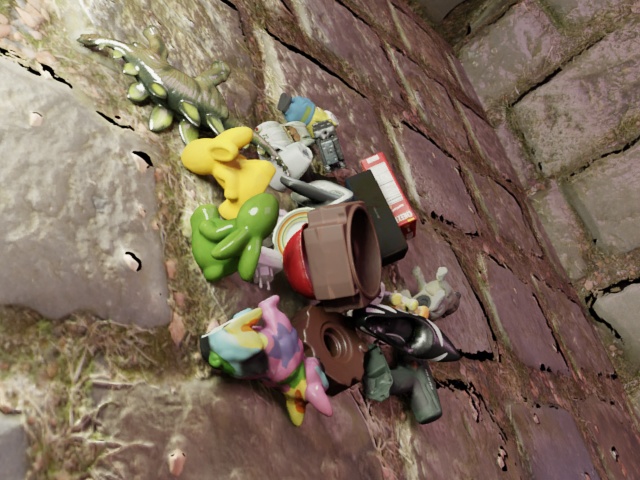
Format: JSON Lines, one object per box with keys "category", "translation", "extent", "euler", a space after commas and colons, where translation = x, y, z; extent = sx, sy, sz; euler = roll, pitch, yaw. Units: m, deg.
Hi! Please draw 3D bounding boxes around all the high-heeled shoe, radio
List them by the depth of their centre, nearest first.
{"category": "high-heeled shoe", "translation": [0.180, 0.189, 1.071], "extent": [0.249, 0.086, 0.145], "euler": [22, -3, 2]}
{"category": "radio", "translation": [0.140, -0.050, 1.352], "extent": [0.131, 0.073, 0.229], "euler": [77, -9, -71]}

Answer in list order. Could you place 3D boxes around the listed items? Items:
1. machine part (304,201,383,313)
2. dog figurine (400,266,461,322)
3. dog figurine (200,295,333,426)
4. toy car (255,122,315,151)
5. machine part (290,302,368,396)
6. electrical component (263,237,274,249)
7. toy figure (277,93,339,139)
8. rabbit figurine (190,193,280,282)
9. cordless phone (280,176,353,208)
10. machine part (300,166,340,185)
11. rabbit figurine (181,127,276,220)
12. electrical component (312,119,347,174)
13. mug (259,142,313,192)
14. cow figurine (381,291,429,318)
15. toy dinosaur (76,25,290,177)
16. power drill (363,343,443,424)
{"category": "machine part", "translation": [0.053, 0.028, 1.041], "extent": [0.201, 0.087, 0.201], "euler": [-18, 99, -68]}
{"category": "dog figurine", "translation": [0.305, 0.177, 1.407], "extent": [0.190, 0.121, 0.172], "euler": [50, 62, -41]}
{"category": "dog figurine", "translation": [-0.073, 0.209, 0.861], "extent": [0.219, 0.108, 0.191], "euler": [59, 31, 1]}
{"category": "toy car", "translation": [-0.084, -0.249, 1.308], "extent": [0.201, 0.056, 0.073], "euler": [-19, 77, -58]}
{"category": "machine part", "translation": [0.016, 0.204, 1.027], "extent": [0.179, 0.056, 0.179], "euler": [32, 40, -31]}
{"category": "electrical component", "translation": [-0.123, 0.006, 1.056], "extent": [0.094, 0.021, 0.063], "euler": [57, 33, 1]}
{"category": "toy figure", "translation": [-0.032, -0.321, 1.422], "extent": [0.180, 0.089, 0.082], "euler": [19, 41, -32]}
{"category": "rabbit figurine", "translation": [-0.142, -0.013, 0.908], "extent": [0.121, 0.170, 0.159], "euler": [37, 36, -26]}
{"category": "cordless phone", "translation": [-0.032, -0.106, 1.181], "extent": [0.184, 0.088, 0.147], "euler": [20, 7, -40]}
{"category": "machine part", "translation": [-0.005, -0.143, 1.335], "extent": [0.139, 0.039, 0.084], "euler": [5, 51, -49]}
{"category": "rabbit figurine", "translation": [-0.180, -0.134, 1.015], "extent": [0.173, 0.162, 0.122], "euler": [31, 48, -5]}
{"category": "electrical component", "translation": [0.022, -0.235, 1.348], "extent": [0.134, 0.058, 0.114], "euler": [-97, 167, -69]}
{"category": "mug", "translation": [-0.076, -0.178, 1.207], "extent": [0.109, 0.107, 0.081], "euler": [45, 32, -20]}
{"category": "cow figurine", "translation": [0.181, 0.161, 1.264], "extent": [0.167, 0.098, 0.068], "euler": [23, 85, -42]}
{"category": "toy dinosaur", "translation": [-0.250, -0.275, 1.078], "extent": [0.471, 0.105, 0.198], "euler": [23, 51, -28]}
{"category": "power drill", "translation": [0.163, 0.274, 1.144], "extent": [0.207, 0.086, 0.232], "euler": [27, 34, -47]}
